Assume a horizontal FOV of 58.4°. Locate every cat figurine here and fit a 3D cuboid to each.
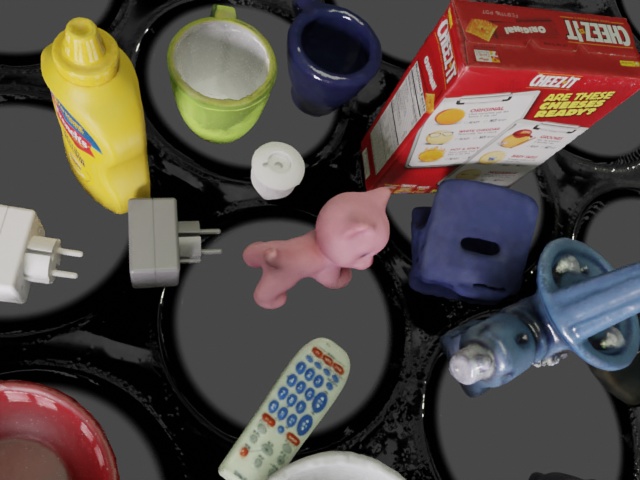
[{"bbox_3d":[0.005,0.002,0.491,0.128,0.117,0.067,-18,75,-21],"label":"cat figurine"}]

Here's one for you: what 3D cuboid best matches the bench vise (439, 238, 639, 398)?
[{"bbox_3d":[0.214,0.069,0.469,0.208,0.219,0.121,-40,84,-25],"label":"bench vise"}]

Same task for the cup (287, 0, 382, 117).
[{"bbox_3d":[-0.003,-0.178,0.570,0.092,0.095,0.117,-26,79,-23],"label":"cup"}]

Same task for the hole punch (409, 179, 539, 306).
[{"bbox_3d":[0.147,0.005,0.546,0.109,0.091,0.101,11,67,-12],"label":"hole punch"}]

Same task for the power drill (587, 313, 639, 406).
[{"bbox_3d":[0.344,0.086,0.506,0.075,0.208,0.230,44,65,4],"label":"power drill"}]

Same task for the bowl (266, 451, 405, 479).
[{"bbox_3d":[0.005,0.244,0.421,0.168,0.074,0.167,6,68,-14],"label":"bowl"}]

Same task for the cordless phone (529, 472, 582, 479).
[{"bbox_3d":[0.241,0.241,0.430,0.147,0.185,0.094,28,65,-4],"label":"cordless phone"}]
